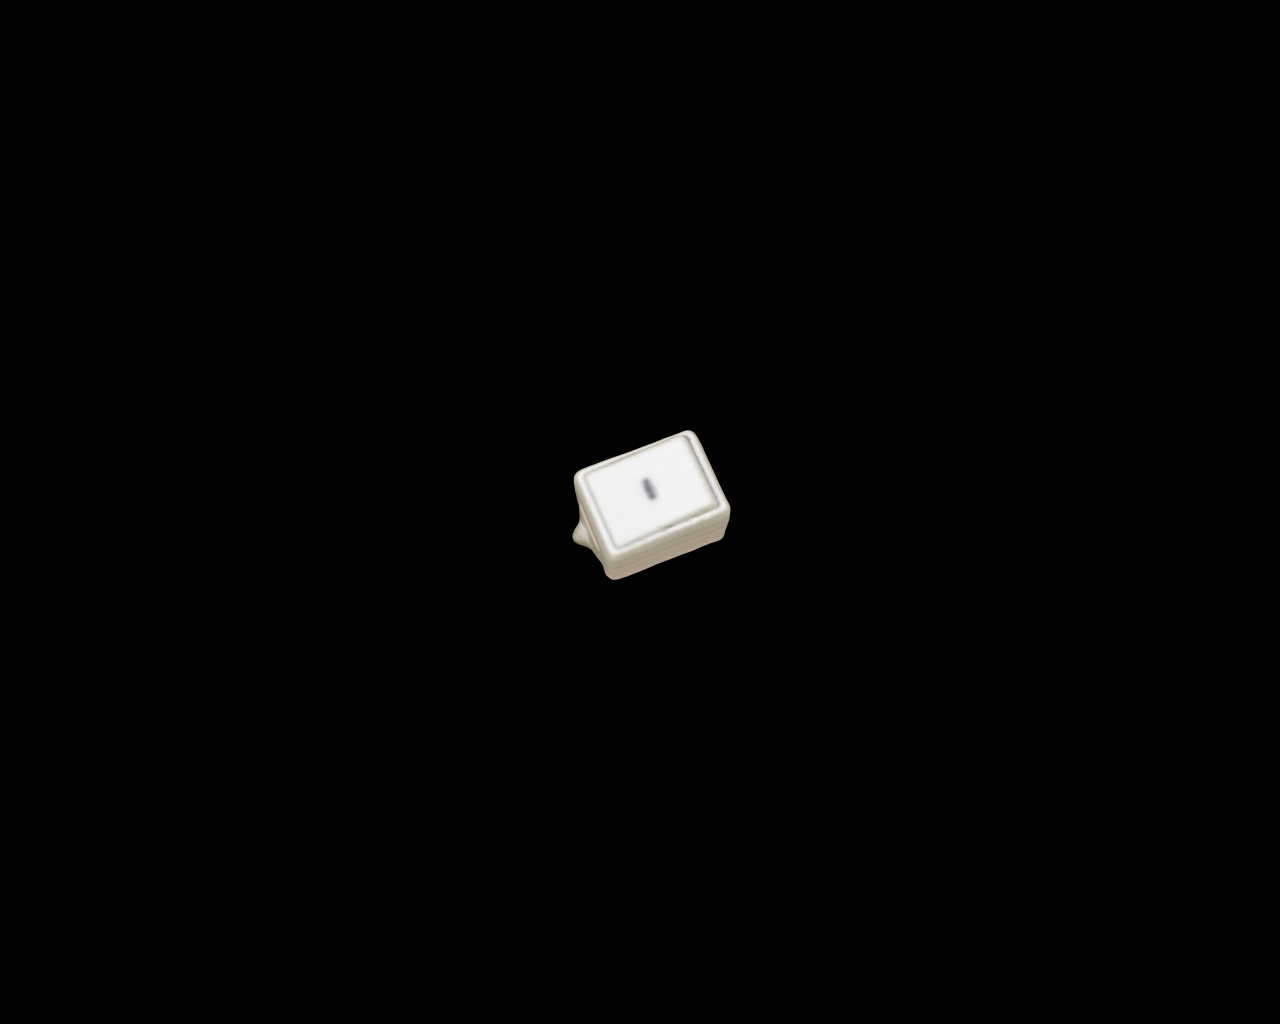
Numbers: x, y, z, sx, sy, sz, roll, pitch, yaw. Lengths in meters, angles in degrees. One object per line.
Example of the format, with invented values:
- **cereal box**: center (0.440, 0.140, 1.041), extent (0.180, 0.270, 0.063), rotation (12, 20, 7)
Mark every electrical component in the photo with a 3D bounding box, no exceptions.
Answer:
- **electrical component**: center (0.001, -0.003, 0.650), extent (0.096, 0.062, 0.061), rotation (-21, -18, -7)
